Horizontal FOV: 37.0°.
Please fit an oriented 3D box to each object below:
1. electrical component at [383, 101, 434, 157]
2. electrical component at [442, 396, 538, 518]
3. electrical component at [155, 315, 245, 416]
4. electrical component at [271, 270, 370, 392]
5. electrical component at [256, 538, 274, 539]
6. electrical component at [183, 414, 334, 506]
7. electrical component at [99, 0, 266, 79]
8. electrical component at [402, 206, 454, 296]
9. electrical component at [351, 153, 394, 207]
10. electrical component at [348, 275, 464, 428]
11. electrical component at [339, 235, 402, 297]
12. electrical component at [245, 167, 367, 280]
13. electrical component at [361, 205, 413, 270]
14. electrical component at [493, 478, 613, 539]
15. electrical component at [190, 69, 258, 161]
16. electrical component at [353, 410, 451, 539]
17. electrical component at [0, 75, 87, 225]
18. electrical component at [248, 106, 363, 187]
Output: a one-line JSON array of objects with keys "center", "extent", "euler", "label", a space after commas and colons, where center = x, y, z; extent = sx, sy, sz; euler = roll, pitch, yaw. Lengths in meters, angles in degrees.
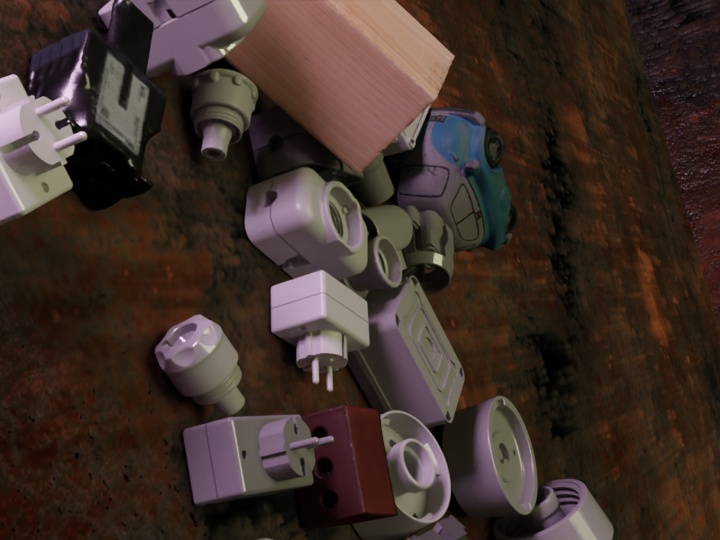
[{"center": [0.019, -0.149, 1.009], "extent": [0.061, 0.061, 0.096], "euler": [57, 38, -31], "label": "electrical component"}, {"center": [0.113, 0.174, 0.982], "extent": [0.108, 0.060, 0.108], "euler": [42, 39, -47], "label": "electrical component"}, {"center": [-0.093, 0.062, 0.660], "extent": [0.062, 0.043, 0.043], "euler": [60, 28, -28], "label": "electrical component"}, {"center": [-0.028, 0.051, 0.792], "extent": [0.066, 0.047, 0.076], "euler": [37, 42, -51], "label": "electrical component"}, {"center": [-0.059, 0.192, 0.646], "extent": [0.048, 0.048, 0.062], "euler": [52, 25, -36], "label": "electrical component"}, {"center": [-0.053, 0.113, 0.670], "extent": [0.083, 0.076, 0.047], "euler": [12, 64, -61], "label": "electrical component"}, {"center": [-0.113, -0.167, 0.705], "extent": [0.059, 0.095, 0.053], "euler": [60, 28, -25], "label": "electrical component"}, {"center": [0.056, -0.014, 0.994], "extent": [0.078, 0.058, 0.057], "euler": [45, 33, -44], "label": "electrical component"}, {"center": [0.007, -0.085, 0.961], "extent": [0.046, 0.040, 0.040], "euler": [65, 26, -27], "label": "electrical component"}, {"center": [0.034, 0.072, 0.893], "extent": [0.113, 0.057, 0.078], "euler": [62, 27, -21], "label": "electrical component"}, {"center": [0.000, 0.000, 0.873], "extent": [0.045, 0.055, 0.045], "euler": [42, 38, -47], "label": "electrical component"}, {"center": [-0.036, -0.032, 0.817], "extent": [0.095, 0.059, 0.053], "euler": [43, 38, -46], "label": "electrical component"}, {"center": [0.017, -0.015, 0.931], "extent": [0.077, 0.043, 0.079], "euler": [-17, 90, -65], "label": "electrical component"}, {"center": [0.178, 0.241, 1.022], "extent": [0.060, 0.108, 0.108], "euler": [61, 27, -10], "label": "electrical component"}, {"center": [-0.099, -0.107, 0.758], "extent": [0.048, 0.048, 0.062], "euler": [41, 46, -48], "label": "electrical component"}, {"center": [0.023, 0.161, 0.834], "extent": [0.099, 0.064, 0.099], "euler": [33, 41, -34], "label": "electrical component"}, {"center": [-0.172, -0.064, 0.544], "extent": [0.065, 0.077, 0.047], "euler": [66, 26, -14], "label": "electrical component"}, {"center": [-0.043, -0.098, 0.850], "extent": [0.095, 0.054, 0.059], "euler": [8, 67, -62], "label": "electrical component"}]
